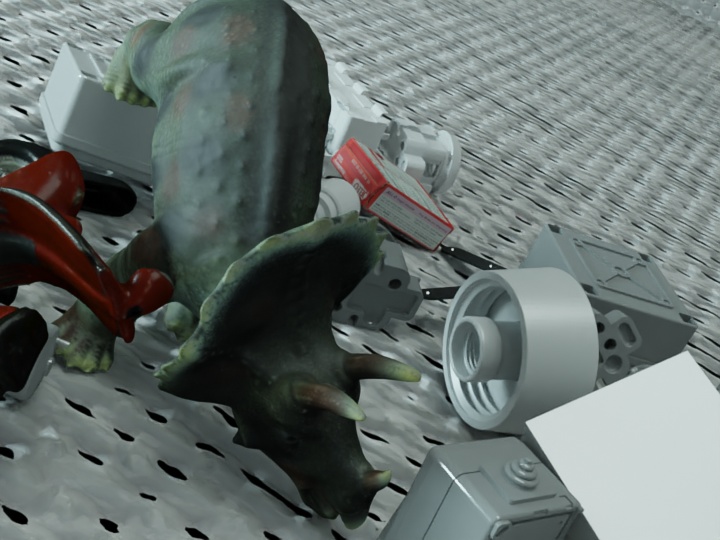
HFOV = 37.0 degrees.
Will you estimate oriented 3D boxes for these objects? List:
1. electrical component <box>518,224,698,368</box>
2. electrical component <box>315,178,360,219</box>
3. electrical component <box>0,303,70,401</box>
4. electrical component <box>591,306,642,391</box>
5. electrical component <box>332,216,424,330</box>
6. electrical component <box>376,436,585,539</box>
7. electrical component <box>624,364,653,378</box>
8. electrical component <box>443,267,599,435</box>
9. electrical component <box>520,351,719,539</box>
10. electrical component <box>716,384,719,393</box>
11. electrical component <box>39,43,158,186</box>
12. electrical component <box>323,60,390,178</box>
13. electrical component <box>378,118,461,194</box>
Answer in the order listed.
[{"bbox_3d":[0.194,0.023,0.856,0.109,0.056,0.108,16,29,-18],"label":"electrical component"},{"bbox_3d":[-0.031,-0.043,0.800,0.040,0.040,0.078,34,28,15],"label":"electrical component"},{"bbox_3d":[-0.186,0.035,0.531,0.078,0.040,0.040,23,27,-5],"label":"electrical component"},{"bbox_3d":[0.149,0.053,0.753,0.058,0.078,0.057,60,-2,-17],"label":"electrical component"},{"bbox_3d":[0.000,0.000,0.733,0.078,0.058,0.057,15,32,-20],"label":"electrical component"},{"bbox_3d":[0.056,0.122,0.520,0.062,0.096,0.061,1,32,-39],"label":"electrical component"},{"bbox_3d":[0.187,0.094,0.739,0.062,0.048,0.048,-16,48,-43],"label":"electrical component"},{"bbox_3d":[0.091,0.050,0.671,0.060,0.108,0.108,4,34,-25],"label":"electrical component"},{"bbox_3d":[0.167,0.147,0.537,0.105,0.060,0.186,-19,61,-21],"label":"electrical component"},{"bbox_3d":[0.289,0.107,0.801,0.055,0.045,0.045,35,28,16],"label":"electrical component"},{"bbox_3d":[-0.161,-0.106,0.752,0.109,0.056,0.108,19,15,-27],"label":"electrical component"},{"bbox_3d":[-0.026,-0.137,0.945,0.079,0.063,0.121,6,33,-33],"label":"electrical component"},{"bbox_3d":[0.052,-0.099,0.952,0.057,0.058,0.078,9,31,-23],"label":"electrical component"}]
